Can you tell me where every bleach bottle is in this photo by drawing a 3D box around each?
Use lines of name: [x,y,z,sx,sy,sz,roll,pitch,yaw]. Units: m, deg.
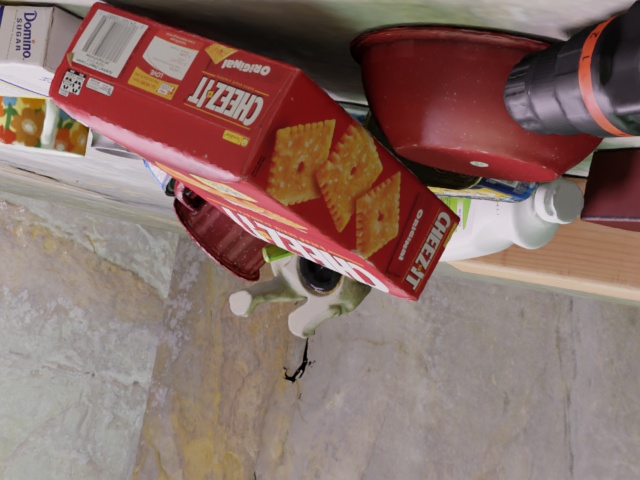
bleach bottle: [0.113,-0.024,0.847,0.068,0.102,0.251,-2,-176,-28]

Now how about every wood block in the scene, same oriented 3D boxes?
wood block: [0.224,-0.004,0.928,0.206,0.091,0.090,10,176,21]

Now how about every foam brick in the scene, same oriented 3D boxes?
foam brick: [0.231,-0.034,0.748,0.052,0.051,0.078,11,177,-28]

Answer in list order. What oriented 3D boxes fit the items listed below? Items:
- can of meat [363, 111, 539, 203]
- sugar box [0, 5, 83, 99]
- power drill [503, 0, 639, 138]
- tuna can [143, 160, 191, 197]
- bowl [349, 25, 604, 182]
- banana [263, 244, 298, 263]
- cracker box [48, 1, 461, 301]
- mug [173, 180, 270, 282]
can of meat: [0.092,-0.059,0.734,0.102,0.057,0.083,8,178,38]
sugar box: [-0.218,-0.125,0.710,0.176,0.048,0.093,5,175,26]
power drill: [0.197,-0.054,0.466,0.187,0.057,0.185,12,176,-26]
tuna can: [-0.097,-0.073,0.848,0.034,0.086,0.086,52,-176,9]
bowl: [0.091,-0.068,0.593,0.162,0.055,0.162,11,177,0]
banana: [0.011,-0.003,0.853,0.070,0.037,0.197,-12,174,13]
cracker box: [-0.034,-0.046,0.642,0.164,0.072,0.213,24,173,35]
mug: [-0.062,-0.032,0.836,0.117,0.081,0.093,34,-163,-42]
